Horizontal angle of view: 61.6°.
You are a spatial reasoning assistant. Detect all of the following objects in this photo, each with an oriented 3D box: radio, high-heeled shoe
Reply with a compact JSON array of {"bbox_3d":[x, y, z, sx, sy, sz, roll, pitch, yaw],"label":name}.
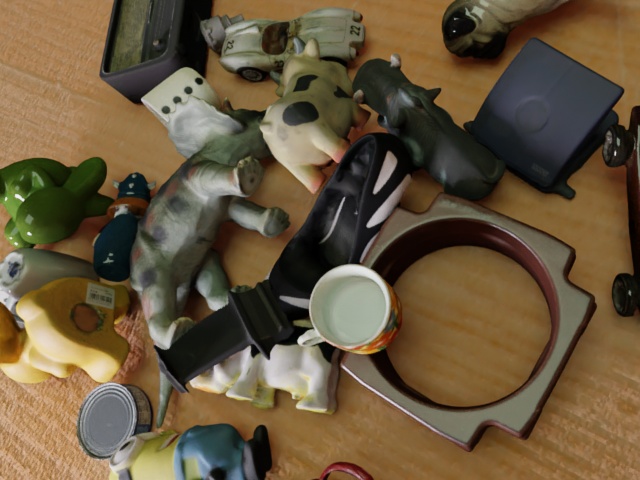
[{"bbox_3d":[-0.234,-0.324,0.793,0.131,0.073,0.229,-5,72,21],"label":"radio"},{"bbox_3d":[-0.001,-0.002,0.552,0.249,0.145,0.086,-43,63,1],"label":"high-heeled shoe"}]

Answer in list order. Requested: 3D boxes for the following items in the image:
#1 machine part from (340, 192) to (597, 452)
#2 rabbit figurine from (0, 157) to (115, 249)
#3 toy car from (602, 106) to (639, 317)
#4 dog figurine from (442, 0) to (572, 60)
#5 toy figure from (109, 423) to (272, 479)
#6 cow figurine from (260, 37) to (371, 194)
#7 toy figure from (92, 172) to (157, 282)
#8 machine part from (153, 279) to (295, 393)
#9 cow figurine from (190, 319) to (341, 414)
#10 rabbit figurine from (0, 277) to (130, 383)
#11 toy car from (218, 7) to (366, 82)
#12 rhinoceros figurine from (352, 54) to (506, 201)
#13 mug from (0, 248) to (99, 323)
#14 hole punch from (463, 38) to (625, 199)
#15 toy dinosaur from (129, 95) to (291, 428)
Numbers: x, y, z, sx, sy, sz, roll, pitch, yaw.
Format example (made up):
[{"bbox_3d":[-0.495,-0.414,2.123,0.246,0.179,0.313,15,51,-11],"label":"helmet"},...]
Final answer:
[{"bbox_3d":[0.131,0.073,0.510,0.202,0.087,0.201,27,83,28],"label":"machine part"},{"bbox_3d":[-0.351,-0.040,0.711,0.159,0.121,0.170,-22,30,-24],"label":"rabbit figurine"},{"bbox_3d":[0.305,-0.021,0.480,0.089,0.053,0.202,-4,82,13],"label":"toy car"},{"bbox_3d":[0.226,-0.299,0.601,0.191,0.121,0.172,-17,32,33],"label":"dog figurine"},{"bbox_3d":[-0.139,0.241,0.562,0.180,0.082,0.089,-11,67,15],"label":"toy figure"},{"bbox_3d":[-0.011,-0.152,0.609,0.085,0.127,0.195,-44,13,38],"label":"cow figurine"},{"bbox_3d":[-0.253,-0.021,0.699,0.058,0.064,0.154,-44,34,44],"label":"toy figure"},{"bbox_3d":[-0.098,0.101,0.545,0.139,0.039,0.084,-30,58,-3],"label":"machine part"},{"bbox_3d":[-0.059,0.129,0.574,0.168,0.068,0.098,3,69,19],"label":"cow figurine"},{"bbox_3d":[-0.332,0.126,0.645,0.173,0.162,0.122,-34,59,33],"label":"rabbit figurine"},{"bbox_3d":[-0.038,-0.256,0.703,0.202,0.056,0.073,0,73,22],"label":"toy car"},{"bbox_3d":[0.108,-0.112,0.564,0.073,0.112,0.190,-43,74,6],"label":"rhinoceros figurine"},{"bbox_3d":[-0.365,0.058,0.696,0.109,0.107,0.081,-43,62,1],"label":"mug"},{"bbox_3d":[0.225,-0.123,0.540,0.116,0.092,0.142,-48,66,5],"label":"hole punch"},{"bbox_3d":[-0.156,-0.005,0.637,0.192,0.131,0.404,29,89,40],"label":"toy dinosaur"}]
